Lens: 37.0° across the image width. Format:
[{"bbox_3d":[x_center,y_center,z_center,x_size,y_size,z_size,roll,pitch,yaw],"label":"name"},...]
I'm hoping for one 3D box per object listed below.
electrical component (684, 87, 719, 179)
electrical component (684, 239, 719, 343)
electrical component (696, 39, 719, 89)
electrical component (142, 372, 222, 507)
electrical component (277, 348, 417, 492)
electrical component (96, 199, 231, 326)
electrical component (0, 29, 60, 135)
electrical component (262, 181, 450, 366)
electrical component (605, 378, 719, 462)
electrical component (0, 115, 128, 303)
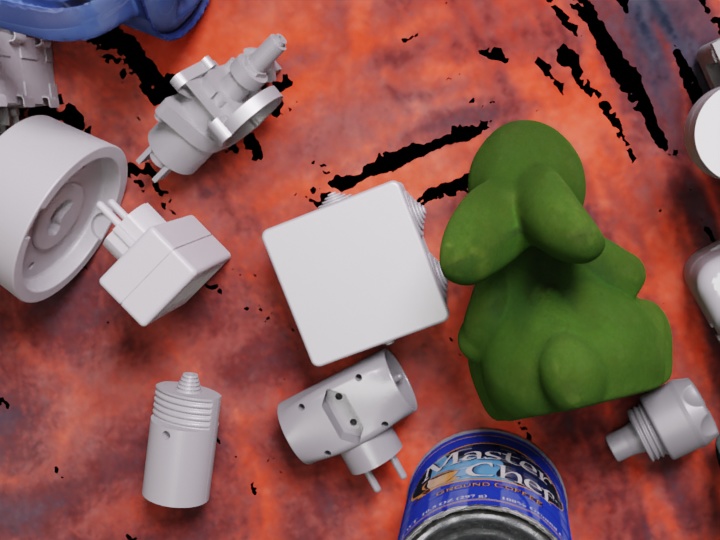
[{"bbox_3d":[0.237,-0.059,0.539,0.138,0.074,0.052,14,99,6],"label":"electrical component"},{"bbox_3d":[0.234,0.028,0.623,0.054,0.059,0.095,-29,93,10],"label":"electrical component"},{"bbox_3d":[0.264,-0.076,0.603,0.089,0.061,0.150,-25,94,10],"label":"electrical component"},{"bbox_3d":[-0.113,0.105,0.687,0.043,0.043,0.081,9,99,6],"label":"electrical component"},{"bbox_3d":[0.001,0.101,0.672,0.077,0.043,0.079,-28,95,10],"label":"electrical component"},{"bbox_3d":[-0.129,-0.015,0.652,0.047,0.083,0.075,-44,90,11],"label":"electrical component"},{"bbox_3d":[-0.227,-0.115,0.632,0.063,0.121,0.078,-5,98,6],"label":"electrical component"},{"bbox_3d":[0.000,0.000,0.655,0.100,0.048,0.099,-21,95,10],"label":"electrical component"},{"bbox_3d":[0.180,0.095,0.647,0.062,0.043,0.043,-28,93,12],"label":"electrical component"},{"bbox_3d":[-0.197,-0.042,0.648,0.060,0.108,0.108,30,101,9],"label":"electrical component"}]
